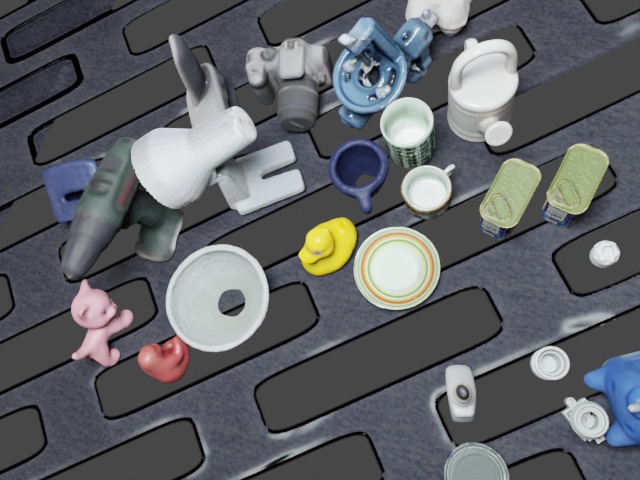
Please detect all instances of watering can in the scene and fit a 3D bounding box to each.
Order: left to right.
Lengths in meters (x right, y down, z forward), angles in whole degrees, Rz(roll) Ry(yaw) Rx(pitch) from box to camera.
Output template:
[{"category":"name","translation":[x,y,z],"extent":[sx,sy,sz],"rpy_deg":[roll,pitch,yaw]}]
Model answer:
[{"category":"watering can","translation":[0.242,-0.221,0.839],"extent":[0.101,0.194,0.172],"rpy_deg":[-34,71,2]}]

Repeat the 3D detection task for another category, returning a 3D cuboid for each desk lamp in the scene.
[{"category":"desk lamp","translation":[-0.153,-0.120,0.887],"extent":[0.203,0.214,0.118],"rpy_deg":[-21,72,6]}]

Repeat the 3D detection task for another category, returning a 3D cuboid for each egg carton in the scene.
[{"category":"egg carton","translation":[0.206,-0.420,0.964],"extent":[0.107,0.069,0.150],"rpy_deg":[11,78,15]}]

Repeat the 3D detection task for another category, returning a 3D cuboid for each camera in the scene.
[{"category":"camera","translation":[-0.054,-0.259,0.962],"extent":[0.143,0.101,0.137],"rpy_deg":[-2,75,12]}]

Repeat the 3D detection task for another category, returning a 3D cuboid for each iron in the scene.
[{"category":"iron","translation":[0.480,0.180,0.710],"extent":[0.258,0.142,0.118],"rpy_deg":[-18,72,7]}]

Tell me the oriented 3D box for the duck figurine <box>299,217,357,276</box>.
[{"category":"duck figurine","translation":[0.008,0.003,0.888],"extent":[0.104,0.086,0.077],"rpy_deg":[-45,71,-2]}]

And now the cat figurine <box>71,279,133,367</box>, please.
[{"category":"cat figurine","translation":[-0.363,0.133,0.917],"extent":[0.067,0.118,0.128],"rpy_deg":[11,78,15]}]

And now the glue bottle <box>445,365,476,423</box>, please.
[{"category":"glue bottle","translation":[0.186,0.202,0.751],"extent":[0.037,0.173,0.078],"rpy_deg":[-7,74,11]}]

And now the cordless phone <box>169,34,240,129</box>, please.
[{"category":"cordless phone","translation":[-0.200,-0.237,0.943],"extent":[0.094,0.185,0.147],"rpy_deg":[-22,72,6]}]

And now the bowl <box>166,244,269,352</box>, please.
[{"category":"bowl","translation":[-0.151,0.095,0.904],"extent":[0.167,0.075,0.167],"rpy_deg":[-3,75,11]}]

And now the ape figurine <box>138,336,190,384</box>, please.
[{"category":"ape figurine","translation":[-0.249,0.185,0.892],"extent":[0.077,0.092,0.076],"rpy_deg":[-12,73,9]}]

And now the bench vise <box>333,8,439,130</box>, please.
[{"category":"bench vise","translation":[0.089,-0.293,0.877],"extent":[0.121,0.220,0.207],"rpy_deg":[26,82,17]}]

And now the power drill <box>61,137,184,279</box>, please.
[{"category":"power drill","translation":[-0.300,-0.033,0.899],"extent":[0.075,0.209,0.230],"rpy_deg":[9,78,15]}]

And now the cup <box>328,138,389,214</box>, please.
[{"category":"cup","translation":[0.068,-0.088,0.894],"extent":[0.091,0.095,0.118],"rpy_deg":[-14,73,9]}]

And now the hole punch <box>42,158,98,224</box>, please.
[{"category":"hole punch","translation":[-0.413,-0.079,0.997],"extent":[0.108,0.091,0.101],"rpy_deg":[-13,73,9]}]
